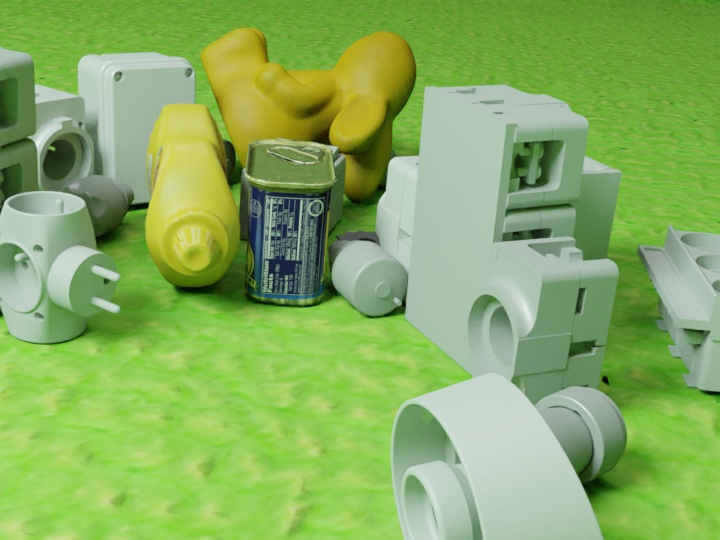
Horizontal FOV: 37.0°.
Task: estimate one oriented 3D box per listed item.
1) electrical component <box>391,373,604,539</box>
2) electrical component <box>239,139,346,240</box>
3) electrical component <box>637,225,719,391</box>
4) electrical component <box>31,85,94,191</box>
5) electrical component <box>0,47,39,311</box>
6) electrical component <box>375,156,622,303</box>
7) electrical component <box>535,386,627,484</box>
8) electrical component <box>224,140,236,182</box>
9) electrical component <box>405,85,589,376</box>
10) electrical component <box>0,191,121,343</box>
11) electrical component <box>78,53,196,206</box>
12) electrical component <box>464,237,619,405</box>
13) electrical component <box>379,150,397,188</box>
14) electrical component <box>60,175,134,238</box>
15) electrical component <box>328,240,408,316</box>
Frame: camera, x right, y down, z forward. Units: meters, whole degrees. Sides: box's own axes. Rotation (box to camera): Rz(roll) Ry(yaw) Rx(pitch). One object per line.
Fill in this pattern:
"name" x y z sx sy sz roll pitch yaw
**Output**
"electrical component" 0.052 0.089 0.411 0.064 0.099 0.099 -10 25 -18
"electrical component" -0.051 -0.058 0.807 0.062 0.061 0.096 9 22 10
"electrical component" 0.218 0.024 0.658 0.079 0.063 0.121 5 21 1
"electrical component" -0.235 -0.085 0.796 0.056 0.089 0.050 19 25 31
"electrical component" -0.241 -0.057 0.637 0.089 0.150 0.062 13 24 19
"electrical component" 0.092 -0.030 0.730 0.150 0.089 0.062 -5 24 -25
"electrical component" 0.093 0.082 0.507 0.055 0.045 0.045 -14 28 -41
"electrical component" -0.142 -0.095 0.910 0.078 0.040 0.040 13 23 20
"electrical component" 0.080 -0.026 0.632 0.062 0.150 0.089 -7 24 -25
"electrical component" -0.164 0.003 0.603 0.079 0.077 0.044 18 24 29
"electrical component" -0.174 -0.111 0.844 0.078 0.113 0.057 -11 23 -35
"electrical component" 0.093 0.033 0.569 0.056 0.089 0.050 -5 23 -24
"electrical component" 0.026 -0.089 0.941 0.061 0.035 0.035 11 22 6
"electrical component" -0.188 -0.048 0.775 0.043 0.043 0.062 13 22 20
"electrical component" 0.000 0.000 0.699 0.040 0.040 0.078 -5 23 -25
